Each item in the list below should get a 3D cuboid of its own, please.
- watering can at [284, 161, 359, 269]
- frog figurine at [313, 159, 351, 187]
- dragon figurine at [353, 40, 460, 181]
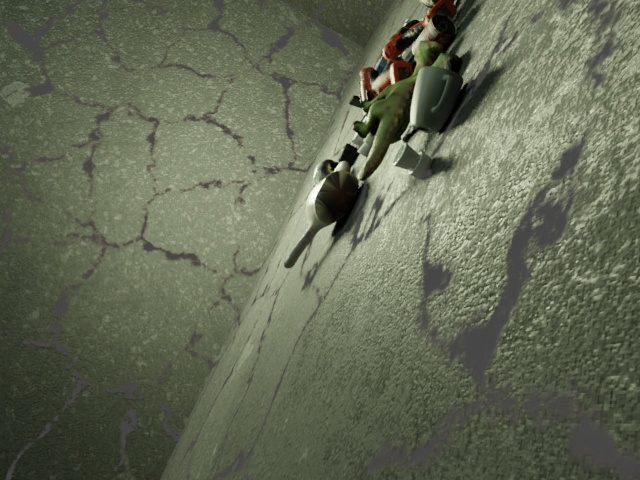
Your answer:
[{"bbox_3d":[0.004,-0.072,1.427,0.350,0.104,0.223,-63,10,-9],"label":"watering can"},{"bbox_3d":[0.014,-0.180,1.669,0.157,0.122,0.141,-41,39,38],"label":"frog figurine"},{"bbox_3d":[0.194,-0.306,1.097,0.238,0.121,0.420,-43,21,42],"label":"dragon figurine"}]
